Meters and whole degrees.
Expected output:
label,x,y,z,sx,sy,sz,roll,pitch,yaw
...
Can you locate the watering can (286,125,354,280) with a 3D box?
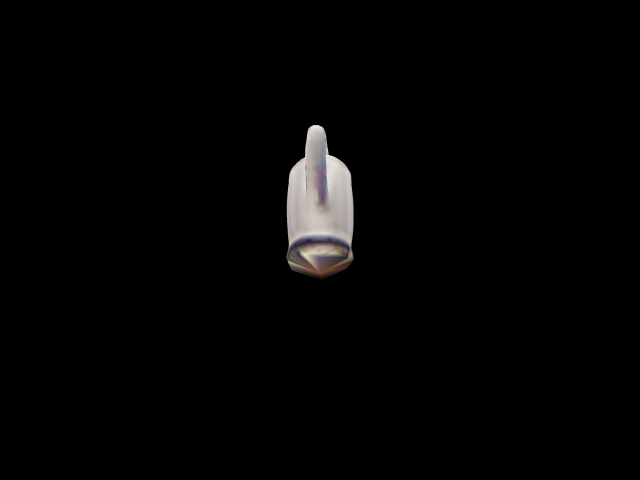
label,x,y,z,sx,sy,sz,roll,pitch,yaw
watering can,0.003,-0.043,0.850,0.104,0.228,0.342,-1,-18,3
